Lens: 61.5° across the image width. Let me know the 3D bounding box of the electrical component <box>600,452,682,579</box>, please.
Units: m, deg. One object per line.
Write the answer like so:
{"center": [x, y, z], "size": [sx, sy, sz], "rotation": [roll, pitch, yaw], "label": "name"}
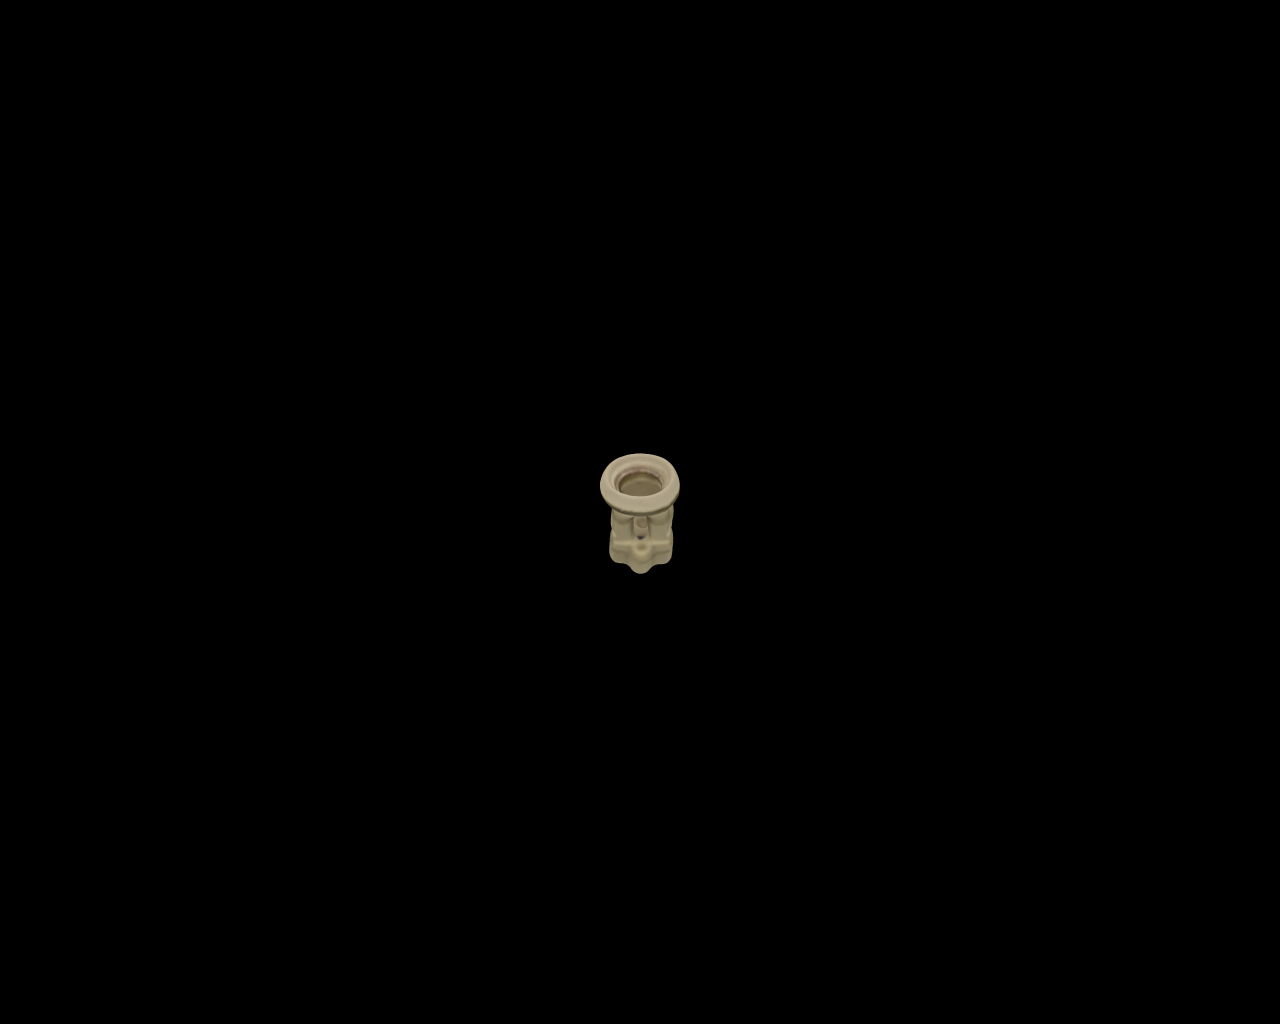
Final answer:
{"center": [0.001, -0.003, 0.650], "size": [0.048, 0.055, 0.066], "rotation": [0, 44, 0], "label": "electrical component"}
